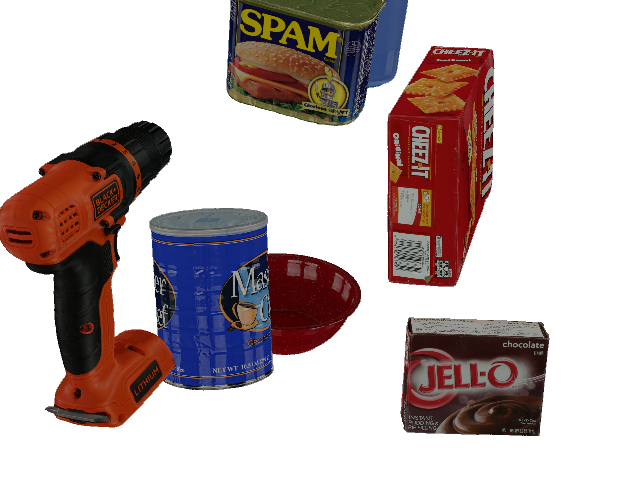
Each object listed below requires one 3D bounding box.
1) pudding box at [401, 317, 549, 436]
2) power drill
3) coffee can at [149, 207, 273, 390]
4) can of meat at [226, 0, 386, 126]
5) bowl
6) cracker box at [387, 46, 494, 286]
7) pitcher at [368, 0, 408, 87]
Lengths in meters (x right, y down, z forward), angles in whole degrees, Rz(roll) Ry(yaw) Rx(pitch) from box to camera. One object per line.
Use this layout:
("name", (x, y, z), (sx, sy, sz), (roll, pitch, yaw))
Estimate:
("pudding box", (0.124, 0.110, 0.866), (0.113, 0.090, 0.039), (1, 22, 0))
("power drill", (-0.150, 0.022, 0.757), (0.057, 0.188, 0.184), (4, 25, 22))
("coffee can", (-0.095, 0.049, 0.939), (0.103, 0.140, 0.103), (-2, 11, 0))
("can of meat", (-0.013, -0.131, 0.717), (0.102, 0.084, 0.057), (17, 42, 11))
("bowl", (-0.039, 0.074, 1.134), (0.162, 0.055, 0.162), (3, 28, -2))
("cracker box", (0.118, -0.076, 1.011), (0.072, 0.164, 0.213), (5, 27, 16))
("pitcher", (0.027, -0.252, 0.882), (0.145, 0.243, 0.149), (8, 19, 10))
